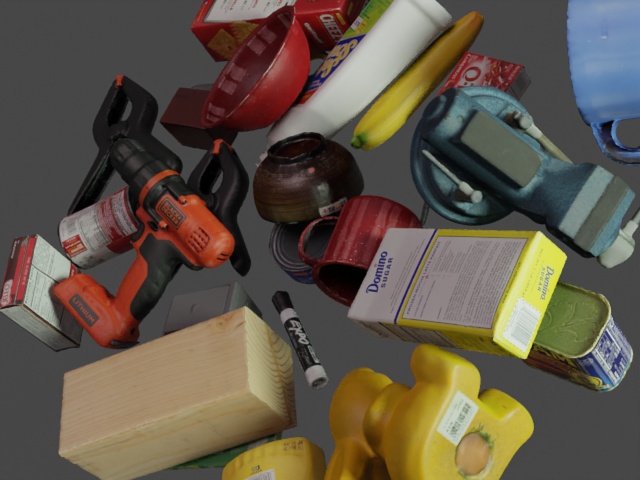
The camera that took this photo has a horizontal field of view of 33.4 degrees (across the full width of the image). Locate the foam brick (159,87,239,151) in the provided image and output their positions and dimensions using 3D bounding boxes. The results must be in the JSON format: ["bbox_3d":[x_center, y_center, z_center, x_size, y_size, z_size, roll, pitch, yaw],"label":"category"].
[{"bbox_3d":[-0.136,-0.140,1.245,0.078,0.051,0.053,13,68,38],"label":"foam brick"}]

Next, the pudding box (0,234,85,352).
[{"bbox_3d":[-0.302,0.060,1.179,0.039,0.113,0.090,-10,56,23],"label":"pudding box"}]

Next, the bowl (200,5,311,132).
[{"bbox_3d":[-0.060,-0.173,1.154,0.162,0.055,0.162,-43,26,26],"label":"bowl"}]

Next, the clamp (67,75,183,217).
[{"bbox_3d":[-0.230,-0.125,1.304,0.165,0.036,0.210,-19,51,25],"label":"clamp"}]

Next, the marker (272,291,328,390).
[{"bbox_3d":[-0.021,0.094,1.039,0.020,0.020,0.121,-35,48,9],"label":"marker"}]

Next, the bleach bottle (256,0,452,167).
[{"bbox_3d":[0.025,-0.163,1.128,0.251,0.068,0.102,-48,22,8],"label":"bleach bottle"}]

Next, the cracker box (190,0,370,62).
[{"bbox_3d":[-0.027,-0.296,1.258,0.214,0.072,0.164,2,57,33],"label":"cracker box"}]

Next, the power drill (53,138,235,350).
[{"bbox_3d":[-0.201,0.008,1.135,0.184,0.057,0.188,45,106,23],"label":"power drill"}]

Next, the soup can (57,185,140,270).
[{"bbox_3d":[-0.239,-0.015,1.218,0.102,0.068,0.068,-24,51,18],"label":"soup can"}]

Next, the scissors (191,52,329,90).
[{"bbox_3d":[-0.062,-0.194,1.255,0.202,0.016,0.096,23,74,40],"label":"scissors"}]

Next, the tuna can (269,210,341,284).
[{"bbox_3d":[-0.007,0.001,1.080,0.086,0.033,0.086,-17,53,23],"label":"tuna can"}]

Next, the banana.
[{"bbox_3d":[0.097,-0.156,1.101,0.197,0.037,0.070,-48,11,-11],"label":"banana"}]

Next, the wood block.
[{"bbox_3d":[-0.135,0.150,1.007,0.206,0.090,0.091,-21,50,19],"label":"wood block"}]

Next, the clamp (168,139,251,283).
[{"bbox_3d":[-0.127,-0.027,1.174,0.120,0.039,0.171,-11,58,21],"label":"clamp"}]

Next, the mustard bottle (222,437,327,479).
[{"bbox_3d":[-0.032,0.270,0.904,0.096,0.058,0.191,-24,50,21],"label":"mustard bottle"}]

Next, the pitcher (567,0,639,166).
[{"bbox_3d":[0.340,-0.162,0.910,0.243,0.149,0.145,-2,47,26],"label":"pitcher"}]

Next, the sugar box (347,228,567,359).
[{"bbox_3d":[0.107,0.039,0.868,0.177,0.048,0.093,2,61,55],"label":"sugar box"}]

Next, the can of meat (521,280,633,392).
[{"bbox_3d":[0.195,0.075,0.867,0.102,0.083,0.057,20,73,40],"label":"can of meat"}]

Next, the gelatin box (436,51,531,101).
[{"bbox_3d":[0.157,-0.141,1.070,0.073,0.030,0.089,24,75,41],"label":"gelatin box"}]

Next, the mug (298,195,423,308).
[{"bbox_3d":[0.037,0.010,1.005,0.117,0.093,0.081,12,62,18],"label":"mug"}]
